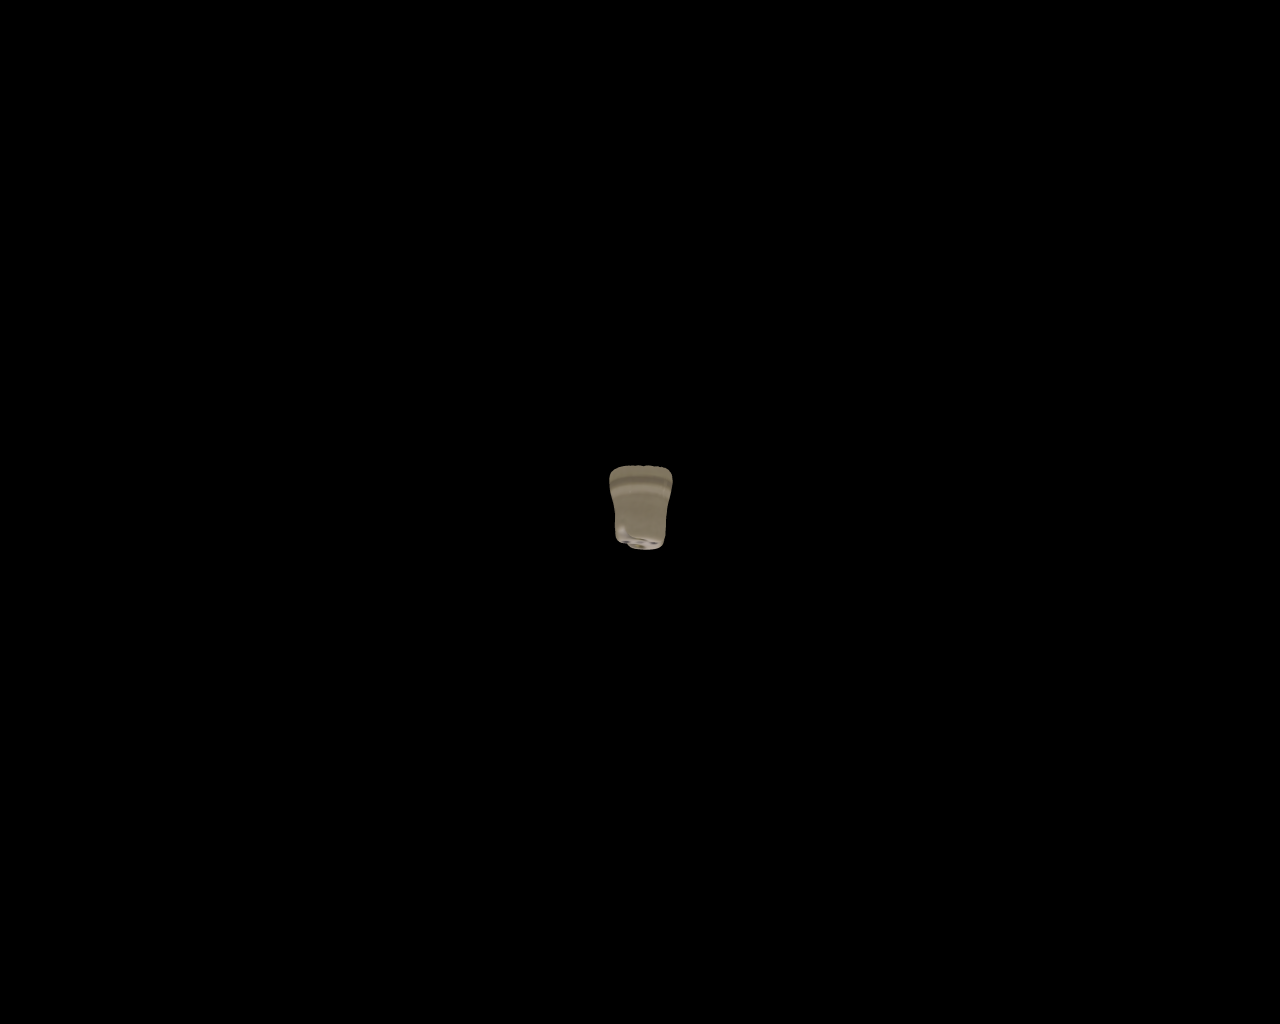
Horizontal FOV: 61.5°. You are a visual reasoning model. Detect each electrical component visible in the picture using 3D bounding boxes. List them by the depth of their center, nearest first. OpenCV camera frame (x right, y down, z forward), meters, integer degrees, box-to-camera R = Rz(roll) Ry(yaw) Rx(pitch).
[{"bbox_3d":[0.001,-0.003,0.650,0.040,0.046,0.040,0,-15,0],"label":"electrical component"}]
